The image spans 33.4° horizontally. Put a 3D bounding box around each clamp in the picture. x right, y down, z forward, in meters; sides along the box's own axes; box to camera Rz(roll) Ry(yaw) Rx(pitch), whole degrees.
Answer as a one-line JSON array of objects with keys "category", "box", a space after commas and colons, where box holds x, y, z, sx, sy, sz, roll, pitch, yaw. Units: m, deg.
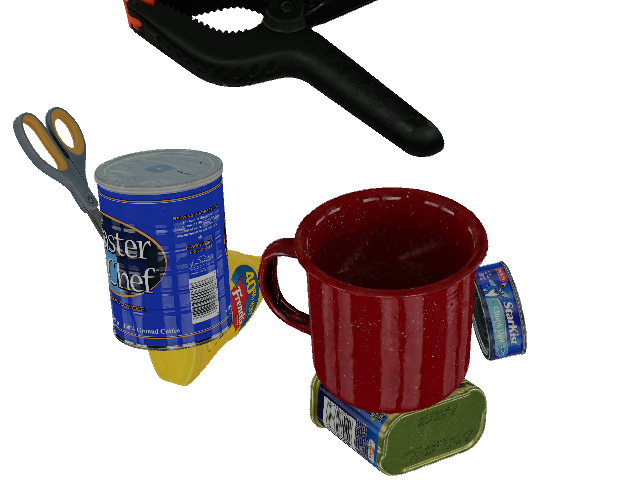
[{"category": "clamp", "box": [-0.015, -0.122, 0.644, 0.210, 0.164, 0.036, 1, -31, 1]}]

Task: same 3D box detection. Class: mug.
[{"category": "mug", "box": [0.023, 0.030, 0.537, 0.117, 0.081, 0.093, 8, 36, 16]}]

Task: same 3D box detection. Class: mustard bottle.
[{"category": "mustard bottle", "box": [-0.106, 0.064, 1.107, 0.058, 0.096, 0.191, 12, 29, 21]}]

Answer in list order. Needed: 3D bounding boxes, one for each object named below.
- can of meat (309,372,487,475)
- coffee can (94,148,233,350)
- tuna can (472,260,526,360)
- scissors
[{"category": "can of meat", "box": [0.057, 0.120, 0.772, 0.101, 0.057, 0.084, -12, 27, -32]}, {"category": "coffee can", "box": [-0.127, 0.006, 0.880, 0.103, 0.140, 0.103, -2, 21, 1]}, {"category": "tuna can", "box": [0.156, 0.063, 0.957, 0.033, 0.086, 0.086, -12, 0, -1]}, {"category": "scissors", "box": [-0.237, -0.055, 1.092, 0.016, 0.201, 0.096, -25, 26, 27]}]
